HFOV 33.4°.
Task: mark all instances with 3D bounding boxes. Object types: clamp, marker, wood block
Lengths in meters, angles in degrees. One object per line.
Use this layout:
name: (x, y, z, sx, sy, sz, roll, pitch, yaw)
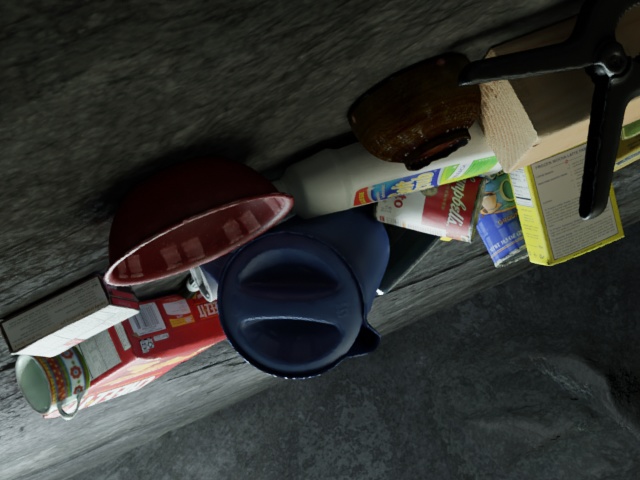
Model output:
clamp: (0.219, -0.145, 0.854, 0.210, 0.164, 0.036, -54, -165, -5)
marker: (-0.131, 0.040, 1.178, 0.020, 0.020, 0.121, -19, 168, -30)
wood block: (0.244, -0.146, 0.940, 0.206, 0.090, 0.091, -22, 168, -15)

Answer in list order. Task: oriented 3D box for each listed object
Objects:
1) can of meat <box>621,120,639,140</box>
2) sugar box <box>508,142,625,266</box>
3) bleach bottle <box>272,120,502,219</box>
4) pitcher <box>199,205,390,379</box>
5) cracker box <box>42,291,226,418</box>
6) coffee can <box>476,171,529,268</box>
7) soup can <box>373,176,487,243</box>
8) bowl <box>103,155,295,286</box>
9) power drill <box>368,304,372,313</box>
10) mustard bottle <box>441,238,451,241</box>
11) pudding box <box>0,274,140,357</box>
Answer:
can of meat: (0.303, -0.152, 1.057, 0.057, 0.084, 0.102, -28, 169, 15)
sugar box: (0.233, -0.072, 1.050, 0.093, 0.176, 0.048, -20, -168, -18)
bleach bottle: (0.062, -0.068, 0.983, 0.250, 0.068, 0.103, -18, 170, -19)
pitcher: (-0.012, 0.027, 1.028, 0.145, 0.149, 0.242, -19, -172, 16)
cracker box: (-0.225, 0.134, 1.282, 0.214, 0.072, 0.163, -33, 167, 39)
coffee can: (0.204, -0.055, 1.148, 0.102, 0.140, 0.103, -24, 169, -5)
soup can: (0.111, -0.041, 1.078, 0.102, 0.068, 0.068, 13, 176, 12)
bowl: (-0.104, -0.022, 0.843, 0.162, 0.055, 0.162, -24, 169, -5)
power drill: (-0.022, 0.062, 1.249, 0.184, 0.057, 0.187, 11, 176, 10)
mustard bottle: (0.195, -0.047, 1.366, 0.192, 0.058, 0.096, -27, -163, 19)
pudding box: (-0.243, 0.075, 1.046, 0.113, 0.039, 0.090, -28, 168, 4)
